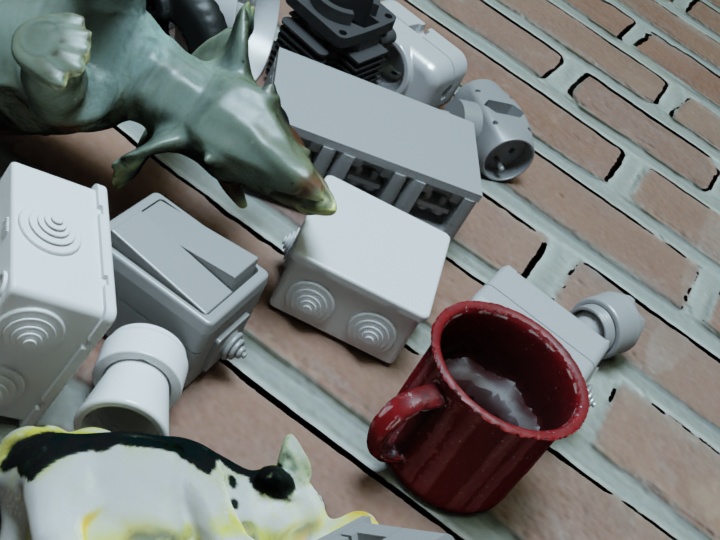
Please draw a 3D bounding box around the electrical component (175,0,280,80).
[{"bbox_3d":[-0.092,-0.191,0.777,0.064,0.099,0.099,22,37,0],"label":"electrical component"}]

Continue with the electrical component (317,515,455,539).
[{"bbox_3d":[-0.032,0.174,0.382,0.186,0.060,0.105,-17,98,-44],"label":"electrical component"}]

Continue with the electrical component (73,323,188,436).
[{"bbox_3d":[-0.109,0.059,0.519,0.045,0.045,0.055,21,38,-11],"label":"electrical component"}]

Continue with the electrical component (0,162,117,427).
[{"bbox_3d":[-0.158,0.011,0.500,0.048,0.099,0.099,20,37,-34],"label":"electrical component"}]

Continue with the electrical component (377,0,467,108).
[{"bbox_3d":[0.030,-0.169,0.865,0.095,0.053,0.059,41,38,13],"label":"electrical component"}]

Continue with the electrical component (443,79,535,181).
[{"bbox_3d":[0.089,-0.114,0.850,0.079,0.043,0.077,6,43,-28],"label":"electrical component"}]

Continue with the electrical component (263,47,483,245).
[{"bbox_3d":[0.000,-0.079,0.735,0.150,0.061,0.089,19,39,-15],"label":"electrical component"}]

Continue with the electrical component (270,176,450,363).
[{"bbox_3d":[0.000,0.000,0.656,0.100,0.048,0.099,27,37,-4],"label":"electrical component"}]

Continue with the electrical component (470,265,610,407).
[{"bbox_3d":[0.099,0.056,0.647,0.096,0.061,0.061,38,38,10],"label":"electrical component"}]

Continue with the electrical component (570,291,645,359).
[{"bbox_3d":[0.158,0.039,0.721,0.062,0.043,0.043,-13,54,-41],"label":"electrical component"}]

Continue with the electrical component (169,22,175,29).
[{"bbox_3d":[-0.179,-0.230,0.793,0.113,0.057,0.078,36,38,8],"label":"electrical component"}]

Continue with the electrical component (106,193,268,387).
[{"bbox_3d":[-0.096,0.011,0.569,0.096,0.061,0.061,36,37,7],"label":"electrical component"}]
